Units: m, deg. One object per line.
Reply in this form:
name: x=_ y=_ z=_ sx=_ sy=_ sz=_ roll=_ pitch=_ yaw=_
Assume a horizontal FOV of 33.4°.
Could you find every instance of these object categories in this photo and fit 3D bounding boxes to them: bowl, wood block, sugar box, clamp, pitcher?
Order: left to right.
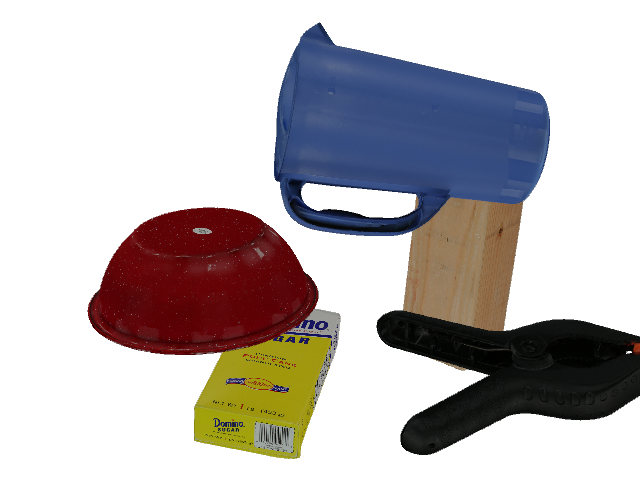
bowl: x=-0.082 y=0.018 z=0.740 sx=0.162 sy=0.055 sz=0.162 roll=-2 pitch=22 yaw=0
sugar box: x=-0.044 y=0.118 z=0.959 sx=0.093 sy=0.048 sz=0.176 roll=9 pitch=32 yaw=8
pitcher: x=0.079 y=-0.092 z=0.983 sx=0.242 sy=0.149 sz=0.145 roll=9 pitch=36 yaw=-7
wood block: x=0.156 y=0.025 z=1.180 sx=0.090 sy=0.206 sz=0.090 roll=19 pitch=25 yaw=32
clamp: x=0.117 y=0.083 z=0.629 sx=0.171 sy=0.039 sz=0.120 roll=-1 pitch=37 yaw=6
